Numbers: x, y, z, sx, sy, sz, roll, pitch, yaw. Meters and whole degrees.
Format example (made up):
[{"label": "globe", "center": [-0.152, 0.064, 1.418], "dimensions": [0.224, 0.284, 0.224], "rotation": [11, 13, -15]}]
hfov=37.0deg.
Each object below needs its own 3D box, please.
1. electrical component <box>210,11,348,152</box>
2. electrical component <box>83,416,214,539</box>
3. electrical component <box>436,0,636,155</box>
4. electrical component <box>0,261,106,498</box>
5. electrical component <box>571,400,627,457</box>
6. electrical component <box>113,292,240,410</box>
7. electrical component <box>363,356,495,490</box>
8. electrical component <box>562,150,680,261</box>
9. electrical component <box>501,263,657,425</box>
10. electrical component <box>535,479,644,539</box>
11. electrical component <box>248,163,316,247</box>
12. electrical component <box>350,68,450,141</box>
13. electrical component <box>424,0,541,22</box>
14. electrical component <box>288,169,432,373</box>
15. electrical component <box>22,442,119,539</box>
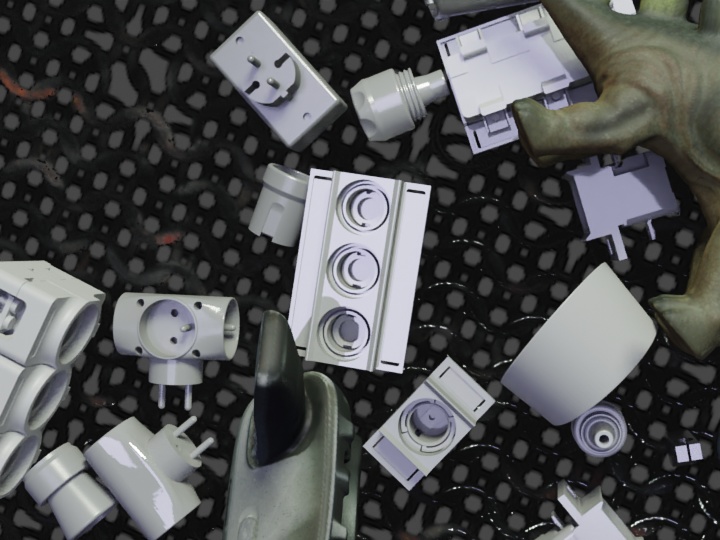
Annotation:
[{"label": "electrical component", "center": [-0.057, -0.126, 0.708], "dimensions": [0.047, 0.076, 0.083], "rotation": [-42, 85, 7]}, {"label": "electrical component", "center": [-0.136, 0.133, 0.741], "dimensions": [0.079, 0.044, 0.077], "rotation": [-40, 85, 7]}, {"label": "electrical component", "center": [0.118, -0.132, 0.688], "dimensions": [0.121, 0.063, 0.078], "rotation": [-18, 89, 8]}, {"label": "electrical component", "center": [-0.238, 0.074, 0.732], "dimensions": [0.062, 0.089, 0.150], "rotation": [26, 95, 7]}, {"label": "electrical component", "center": [0.154, 0.103, 0.688], "dimensions": [0.035, 0.061, 0.035], "rotation": [0, 91, 8]}, {"label": "electrical component", "center": [-0.126, 0.056, 0.737], "dimensions": [0.077, 0.044, 0.079], "rotation": [2, 91, 8]}, {"label": "electrical component", "center": [0.046, 0.098, 0.703], "dimensions": [0.042, 0.064, 0.081], "rotation": [44, 96, 6]}, {"label": "electrical component", "center": [0.168, -0.049, 0.694], "dimensions": [0.064, 0.042, 0.081], "rotation": [-17, 90, 5]}, {"label": "electrical component", "center": [0.134, 0.047, 0.672], "dimensions": [0.064, 0.099, 0.099], "rotation": [45, 97, -1]}, {"label": "electrical component", "center": [0.147, 0.182, 0.701], "dimensions": [0.064, 0.042, 0.081], "rotation": [-40, 85, 9]}, {"label": "electrical component", "center": [-0.051, -0.044, 0.728], "dimensions": [0.040, 0.040, 0.046], "rotation": [24, 101, 7]}, {"label": "electrical component", "center": [0.028, -0.113, 0.712], "dimensions": [0.062, 0.043, 0.043], "rotation": [-21, 88, 7]}, {"label": "electrical component", "center": [0.074, -0.201, 0.694], "dimensions": [0.096, 0.062, 0.061], "rotation": [-8, 90, 8]}, {"label": "electrical component", "center": [0.000, 0.000, 0.708], "dimensions": [0.079, 0.063, 0.121], "rotation": [9, 93, 8]}, {"label": "electrical component", "center": [-0.202, 0.154, 0.751], "dimensions": [0.045, 0.045, 0.055], "rotation": [-42, 85, 7]}]
